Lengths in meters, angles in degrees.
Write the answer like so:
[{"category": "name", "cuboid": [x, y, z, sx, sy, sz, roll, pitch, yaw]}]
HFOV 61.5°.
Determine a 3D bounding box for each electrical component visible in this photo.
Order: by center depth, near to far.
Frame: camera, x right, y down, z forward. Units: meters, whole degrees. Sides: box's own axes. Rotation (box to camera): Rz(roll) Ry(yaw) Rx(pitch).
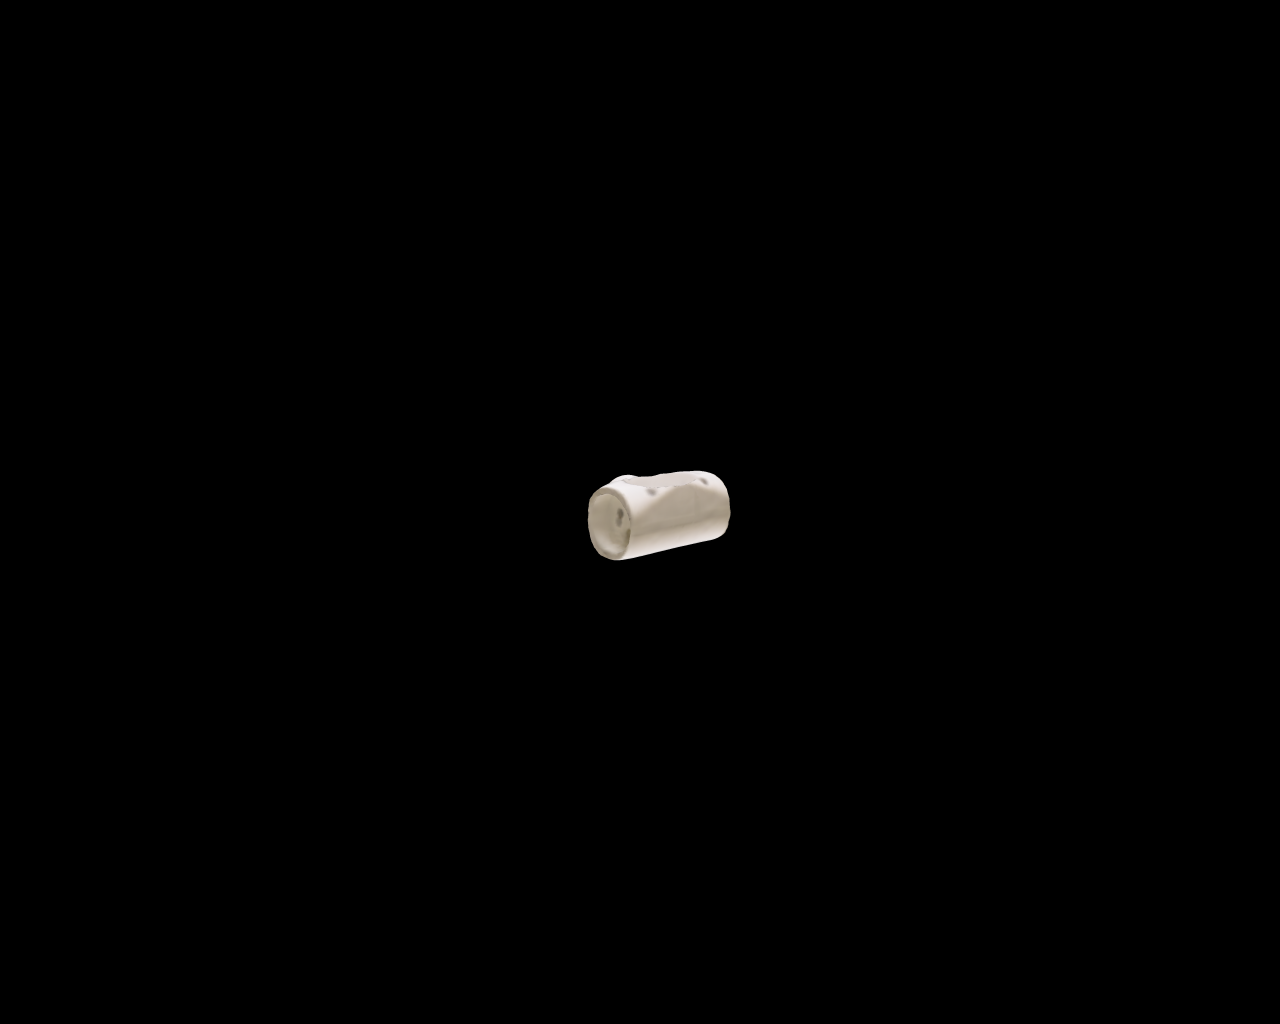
[{"category": "electrical component", "cuboid": [0.001, -0.003, 0.650, 0.077, 0.044, 0.079, -11, 18, -37]}]
